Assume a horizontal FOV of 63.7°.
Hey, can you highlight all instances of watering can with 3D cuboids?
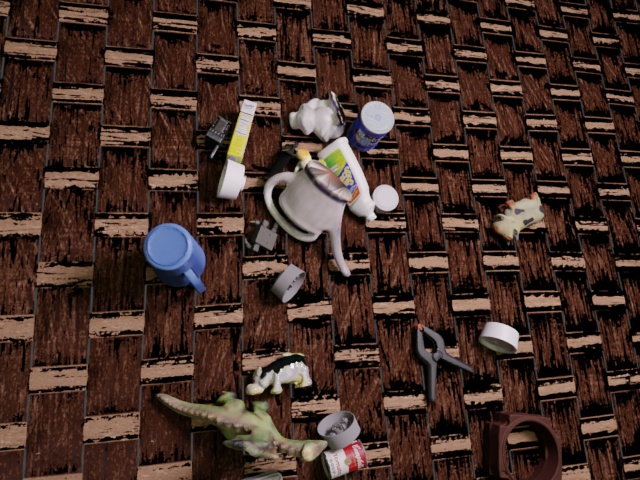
[{"bbox_3d":[0.004,-0.071,1.411,0.347,0.221,0.106,42,28,-1],"label":"watering can"}]

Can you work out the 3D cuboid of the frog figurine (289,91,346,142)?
[{"bbox_3d":[-0.006,-0.356,1.545,0.158,0.123,0.137,-21,91,17],"label":"frog figurine"}]

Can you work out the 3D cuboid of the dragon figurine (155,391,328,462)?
[{"bbox_3d":[-0.184,0.436,1.190,0.409,0.241,0.123,17,78,-12],"label":"dragon figurine"}]
